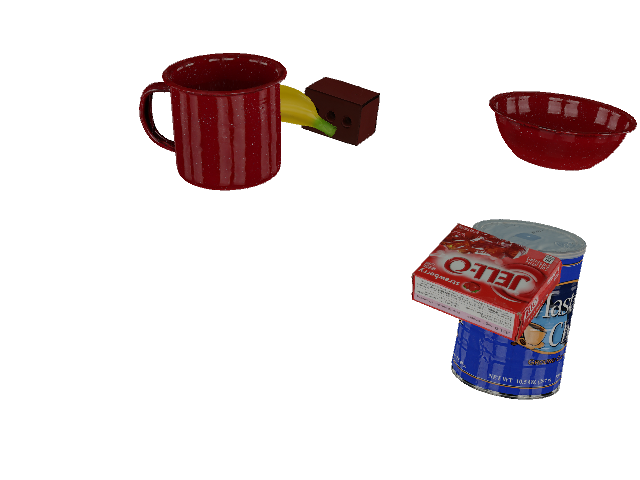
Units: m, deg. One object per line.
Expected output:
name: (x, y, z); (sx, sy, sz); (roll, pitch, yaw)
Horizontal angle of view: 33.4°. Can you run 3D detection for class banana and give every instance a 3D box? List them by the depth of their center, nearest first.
banana: (-0.061, -0.120, 1.028); (0.070, 0.037, 0.197); (42, 34, 23)

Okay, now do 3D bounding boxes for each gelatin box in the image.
gelatin box: (0.123, 0.029, 0.792); (0.089, 0.030, 0.073); (21, 44, 27)

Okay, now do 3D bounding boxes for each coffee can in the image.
coffee can: (0.181, 0.061, 0.984); (0.103, 0.140, 0.103); (6, 16, -2)

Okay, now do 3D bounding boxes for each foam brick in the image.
foam brick: (0.024, -0.153, 1.260); (0.078, 0.053, 0.051); (20, 33, 23)

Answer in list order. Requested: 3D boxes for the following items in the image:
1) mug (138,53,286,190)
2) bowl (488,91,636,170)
mug: (-0.083, -0.091, 0.814); (0.117, 0.081, 0.093); (5, 28, 11)
bowl: (0.264, -0.118, 1.184); (0.162, 0.055, 0.162); (5, 23, -2)
